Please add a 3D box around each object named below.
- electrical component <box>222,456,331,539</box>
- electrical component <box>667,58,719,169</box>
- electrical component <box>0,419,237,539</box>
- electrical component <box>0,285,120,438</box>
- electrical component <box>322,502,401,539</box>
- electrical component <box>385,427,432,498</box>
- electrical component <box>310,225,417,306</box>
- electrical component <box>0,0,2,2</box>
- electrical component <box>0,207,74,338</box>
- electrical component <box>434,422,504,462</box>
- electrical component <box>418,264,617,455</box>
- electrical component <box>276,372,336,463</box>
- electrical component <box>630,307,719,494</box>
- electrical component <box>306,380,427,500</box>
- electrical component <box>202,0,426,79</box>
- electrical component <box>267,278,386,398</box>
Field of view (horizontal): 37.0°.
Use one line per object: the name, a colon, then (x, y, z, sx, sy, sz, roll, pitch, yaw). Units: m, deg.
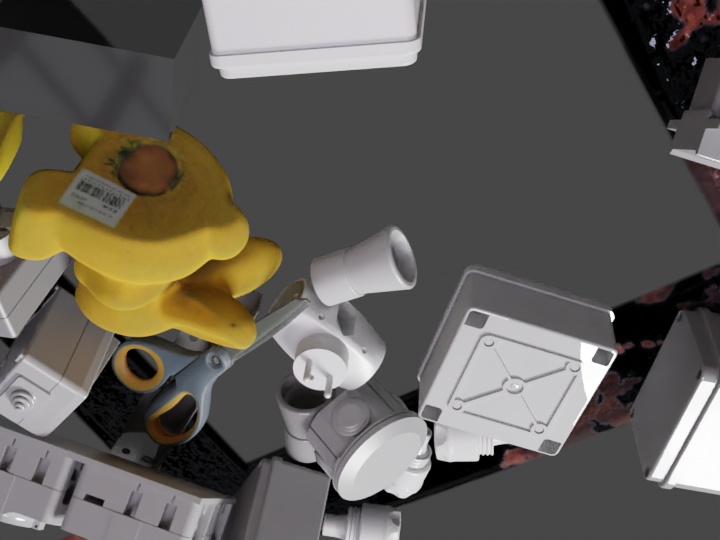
electrical component: (-0.072, 0.214, 0.826, 0.056, 0.108, 0.108, 19, 146, -11)
electrical component: (0.253, -0.080, 0.622, 0.121, 0.078, 0.063, 16, 96, -6)
electrical component: (-0.198, 0.167, 0.791, 0.186, 0.060, 0.105, 17, 171, 10)
electrical component: (-0.218, 0.071, 0.761, 0.061, 0.096, 0.062, 37, 121, -19)
electrical component: (0.001, 0.210, 0.872, 0.062, 0.043, 0.043, 7, 126, 2)
electrical component: (0.039, 0.144, 0.827, 0.035, 0.035, 0.061, 19, 123, -8)
electrical component: (0.000, 0.000, 0.724, 0.065, 0.044, 0.044, -18, 122, 23)
electrical component: (-0.249, -0.176, 0.587, 0.100, 0.099, 0.048, 10, 102, -2)
electrical component: (-0.232, -0.013, 0.690, 0.047, 0.083, 0.075, 7, 134, 17)
electrical component: (0.086, 0.120, 0.799, 0.062, 0.043, 0.043, -2, 125, 6)
electrical component: (0.107, 0.063, 0.748, 0.109, 0.056, 0.108, 17, 125, -6)
electrical component: (-0.040, 0.113, 0.809, 0.044, 0.044, 0.065, 3, 131, 3)
electrical component: (0.236, 0.091, 0.742, 0.057, 0.078, 0.113, 11, 126, -5)
electrical component: (0.005, 0.124, 0.783, 0.080, 0.051, 0.080, -28, 143, -24)
electrical component: (-0.021, -0.151, 0.576, 0.109, 0.108, 0.056, -3, 123, 8)
electrical component: (-0.025, 0.056, 0.742, 0.077, 0.079, 0.043, 39, 120, -20)
